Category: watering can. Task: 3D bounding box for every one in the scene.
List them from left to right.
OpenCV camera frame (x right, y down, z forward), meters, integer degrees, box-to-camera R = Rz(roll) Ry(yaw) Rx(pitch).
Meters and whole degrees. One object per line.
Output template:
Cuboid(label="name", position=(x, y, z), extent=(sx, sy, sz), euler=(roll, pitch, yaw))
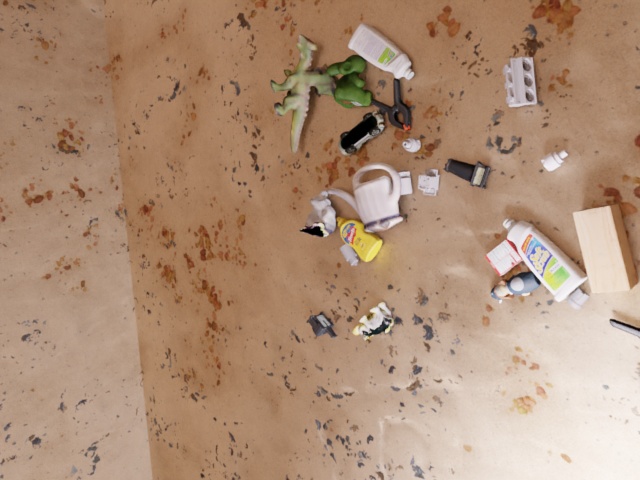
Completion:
Cuboid(label="watering can", position=(0.158, -0.131, 1.749), extent=(0.104, 0.225, 0.344), euler=(-12, -5, -38))

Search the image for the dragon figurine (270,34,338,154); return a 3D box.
Cuboid(label="dragon figurine", position=(-0.043, -0.535, 1.882), extent=(0.242, 0.408, 0.123), euler=(-7, 9, 33))

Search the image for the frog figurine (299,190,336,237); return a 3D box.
Cuboid(label="frog figurine", position=(0.006, -0.096, 1.898), extent=(0.122, 0.163, 0.135), euler=(26, -31, -18))
